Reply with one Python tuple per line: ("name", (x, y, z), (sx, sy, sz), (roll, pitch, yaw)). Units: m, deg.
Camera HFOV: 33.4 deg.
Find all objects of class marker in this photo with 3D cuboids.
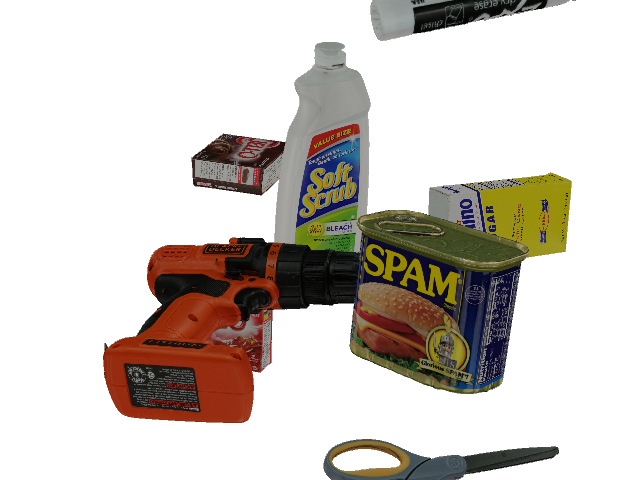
("marker", (0.083, -0.111, 0.487), (0.121, 0.020, 0.020), (-13, 2, -9))

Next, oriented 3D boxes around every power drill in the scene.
("power drill", (-0.060, 0.058, 0.773), (0.184, 0.057, 0.187), (-1, 24, 15))

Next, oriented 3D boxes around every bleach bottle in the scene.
("bleach bottle", (-0.001, -0.076, 1.091), (0.102, 0.251, 0.068), (-4, 27, -11))

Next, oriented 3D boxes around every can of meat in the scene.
("can of meat", (0.066, 0.036, 0.635), (0.102, 0.084, 0.057), (19, 22, 38))

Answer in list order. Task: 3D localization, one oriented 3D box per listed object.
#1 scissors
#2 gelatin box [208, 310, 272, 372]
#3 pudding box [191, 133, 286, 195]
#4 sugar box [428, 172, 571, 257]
("scissors", (0.103, 0.201, 0.869), (0.201, 0.016, 0.096), (5, 44, -4))
("gelatin box", (-0.090, 0.079, 0.999), (0.089, 0.073, 0.030), (9, 18, 19))
("pudding box", (-0.093, -0.092, 1.271), (0.090, 0.039, 0.113), (8, 25, 13))
("sugar box", (0.211, -0.023, 1.256), (0.175, 0.093, 0.048), (-9, 20, -27))
